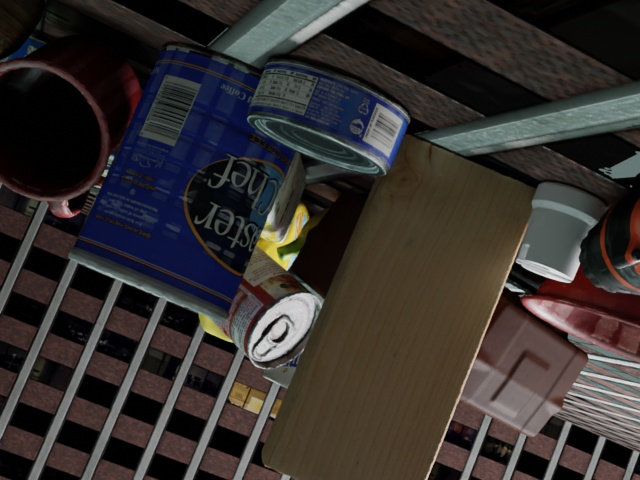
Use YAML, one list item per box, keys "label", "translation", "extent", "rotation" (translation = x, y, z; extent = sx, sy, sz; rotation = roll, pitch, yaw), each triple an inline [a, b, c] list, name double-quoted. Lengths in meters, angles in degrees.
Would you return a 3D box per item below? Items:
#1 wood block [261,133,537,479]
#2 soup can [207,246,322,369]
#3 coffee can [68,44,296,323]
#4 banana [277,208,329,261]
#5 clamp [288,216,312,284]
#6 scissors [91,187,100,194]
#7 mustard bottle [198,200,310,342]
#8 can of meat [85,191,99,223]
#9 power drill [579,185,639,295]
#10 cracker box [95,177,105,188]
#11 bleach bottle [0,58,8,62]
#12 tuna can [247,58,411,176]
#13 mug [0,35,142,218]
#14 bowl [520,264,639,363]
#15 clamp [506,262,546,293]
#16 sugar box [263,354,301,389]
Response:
- label: "wood block"
  translation: [0.045, 0.053, 0.646]
  extent: [0.091, 0.206, 0.090]
  rotation: [23, 174, -1]
- label: "soup can"
  translation: [-0.056, 0.041, 0.812]
  extent: [0.102, 0.068, 0.068]
  rotation: [39, -175, 37]
- label: "coffee can"
  translation: [-0.077, -0.033, 0.650]
  extent: [0.103, 0.140, 0.103]
  rotation: [22, 173, 3]
- label: "banana"
  translation: [0.010, -0.005, 0.948]
  extent: [0.070, 0.037, 0.197]
  rotation: [-18, 174, 9]
- label: "clamp"
  translation: [-0.047, 0.004, 1.066]
  extent: [0.171, 0.120, 0.039]
  rotation: [-12, 152, -31]
- label: "scissors"
  translation: [-0.147, -0.028, 0.895]
  extent: [0.096, 0.016, 0.202]
  rotation: [24, 175, -17]
- label: "mustard bottle"
  translation: [-0.049, 0.008, 0.967]
  extent: [0.058, 0.096, 0.191]
  rotation: [21, -152, 7]
- label: "can of meat"
  translation: [-0.109, -0.009, 0.742]
  extent: [0.102, 0.057, 0.084]
  rotation: [24, 167, -11]
- label: "power drill"
  translation: [0.222, 0.026, 0.494]
  extent: [0.187, 0.057, 0.184]
  rotation: [22, 173, 1]
- label: "cracker box"
  translation: [-0.281, -0.112, 0.995]
  extent: [0.214, 0.072, 0.164]
  rotation: [17, 172, 36]
- label: "bleach bottle"
  translation: [-0.342, -0.164, 0.836]
  extent: [0.251, 0.068, 0.102]
  rotation: [23, 173, 15]
- label: "tuna can"
  translation: [0.004, -0.066, 0.584]
  extent: [0.086, 0.034, 0.086]
  rotation: [21, 175, 2]
- label: "mug"
  translation: [-0.164, -0.072, 0.689]
  extent: [0.093, 0.117, 0.081]
  rotation: [3, -154, 11]
- label: "bowl"
  translation: [0.212, 0.044, 0.677]
  extent: [0.162, 0.055, 0.162]
  rotation: [22, 173, 2]
- label: "clamp"
  translation: [0.187, 0.041, 0.792]
  extent: [0.209, 0.036, 0.165]
  rotation: [30, 177, -35]
- label: "sugar box"
  translation: [0.004, 0.094, 1.236]
  extent: [0.048, 0.176, 0.093]
  rotation: [28, 172, -40]
